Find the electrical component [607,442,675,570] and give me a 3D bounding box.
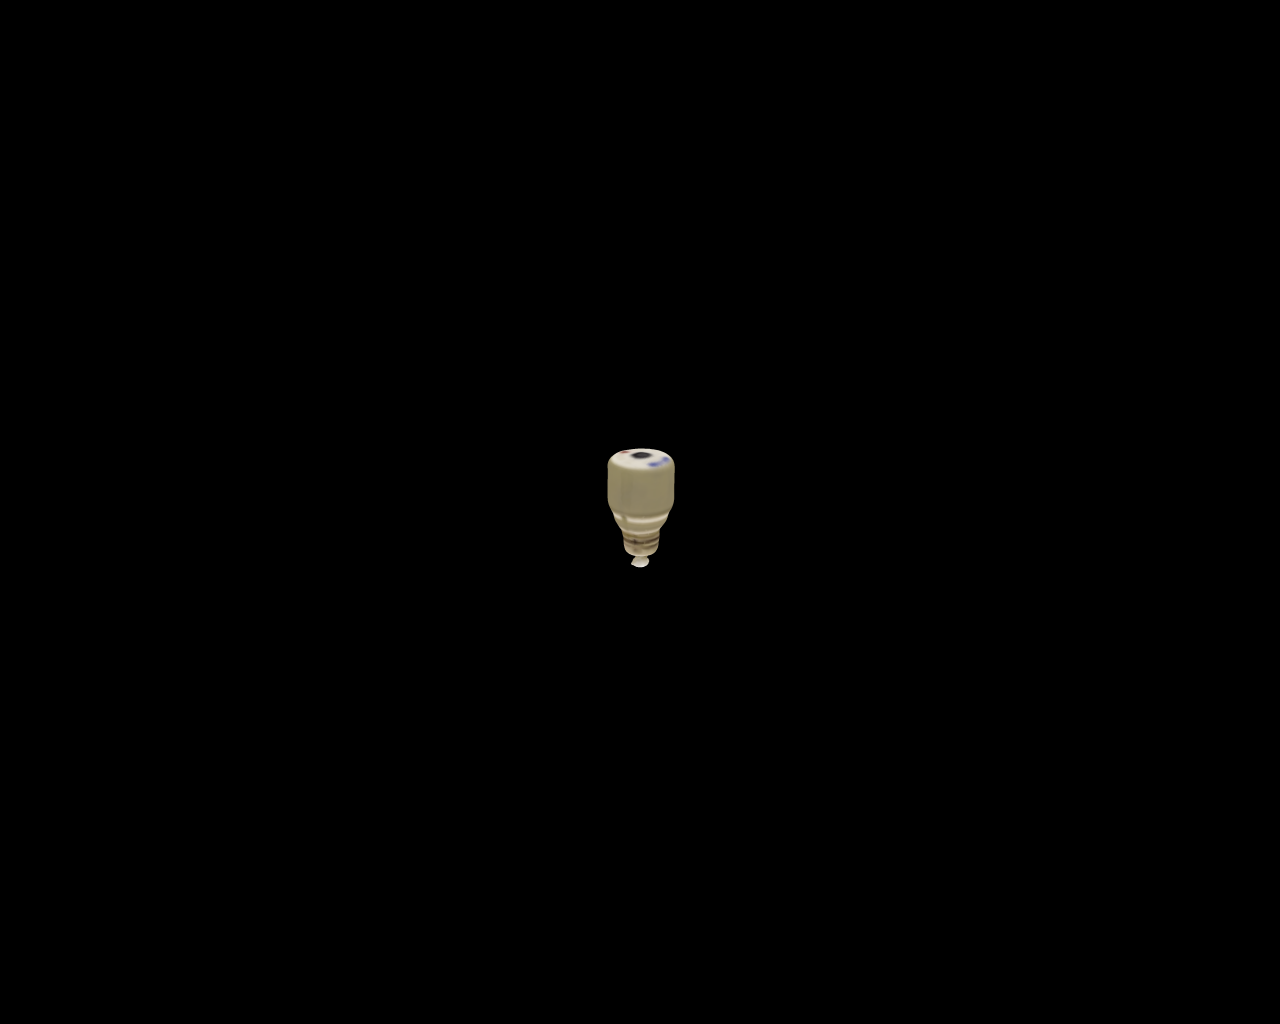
[{"bbox_3d":[0.001,-0.003,0.650,0.040,0.078,0.040,0,22,0],"label":"electrical component"}]
